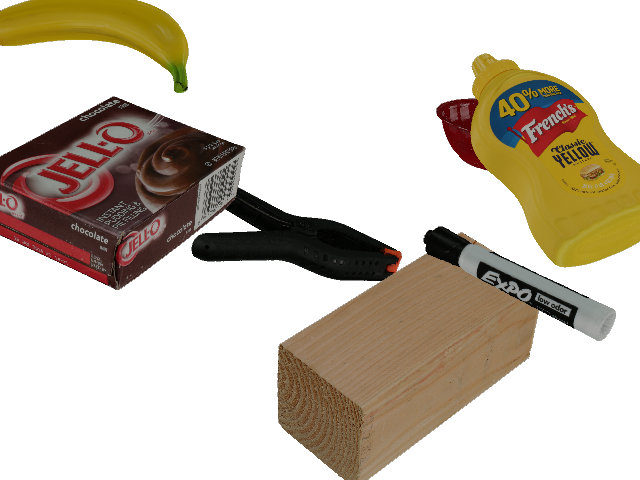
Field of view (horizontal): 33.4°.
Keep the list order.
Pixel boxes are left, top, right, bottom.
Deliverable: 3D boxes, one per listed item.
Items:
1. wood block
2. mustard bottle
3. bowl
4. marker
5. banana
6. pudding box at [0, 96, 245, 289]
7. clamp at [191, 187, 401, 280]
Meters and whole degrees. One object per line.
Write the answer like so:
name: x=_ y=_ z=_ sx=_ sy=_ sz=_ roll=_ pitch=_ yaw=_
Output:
wood block: x=0.072 y=0.089 z=0.842 sx=0.205 sy=0.090 sz=0.091 roll=-29 pitch=47 yaw=-34
mustard bottle: x=0.169 y=-0.073 z=0.803 sx=0.096 sy=0.192 sz=0.058 roll=-21 pitch=-33 yaw=-14
bowl: x=0.212 y=-0.119 z=1.250 sx=0.162 sy=0.055 sz=0.162 roll=4 pitch=23 yaw=-2
marker: x=0.108 y=0.021 z=0.600 sx=0.121 sy=0.020 sz=0.020 roll=28 pitch=17 yaw=34
banana: x=-0.183 y=-0.170 z=0.861 sx=0.198 sy=0.069 sz=0.037 roll=14 pitch=-39 yaw=18
pudding box: x=-0.106 y=-0.029 z=0.552 sx=0.090 sy=0.039 sz=0.113 roll=23 pitch=34 yaw=19
clamp: x=-0.025 y=0.003 z=1.028 sx=0.210 sy=0.036 sz=0.164 roll=18 pitch=24 yaw=-1
